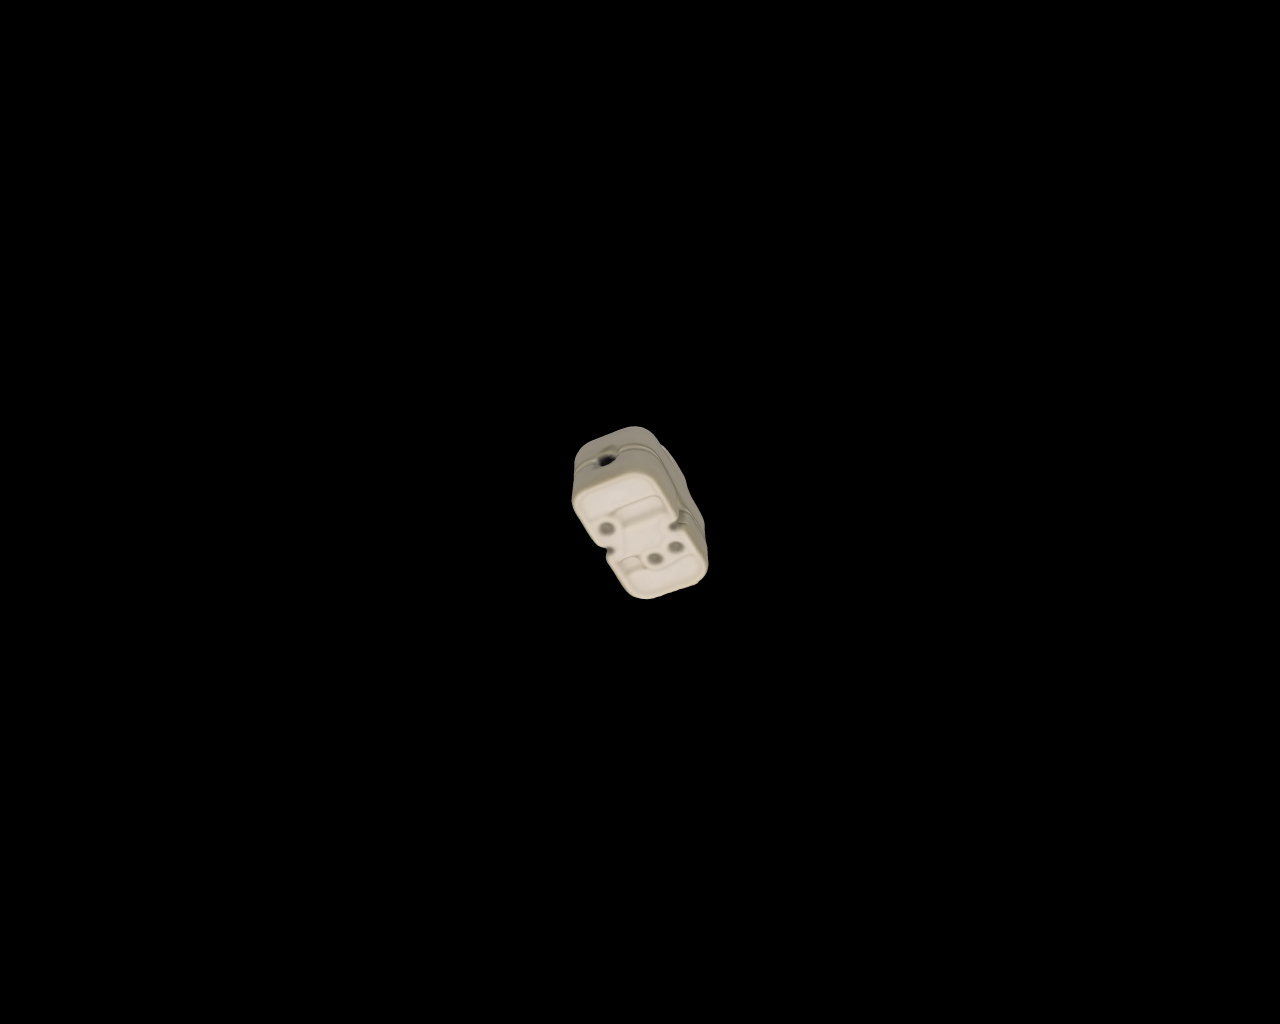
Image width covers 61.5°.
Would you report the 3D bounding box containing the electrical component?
[{"bbox_3d":[0.001,-0.003,0.650,0.053,0.095,0.059,-21,36,16],"label":"electrical component"}]
